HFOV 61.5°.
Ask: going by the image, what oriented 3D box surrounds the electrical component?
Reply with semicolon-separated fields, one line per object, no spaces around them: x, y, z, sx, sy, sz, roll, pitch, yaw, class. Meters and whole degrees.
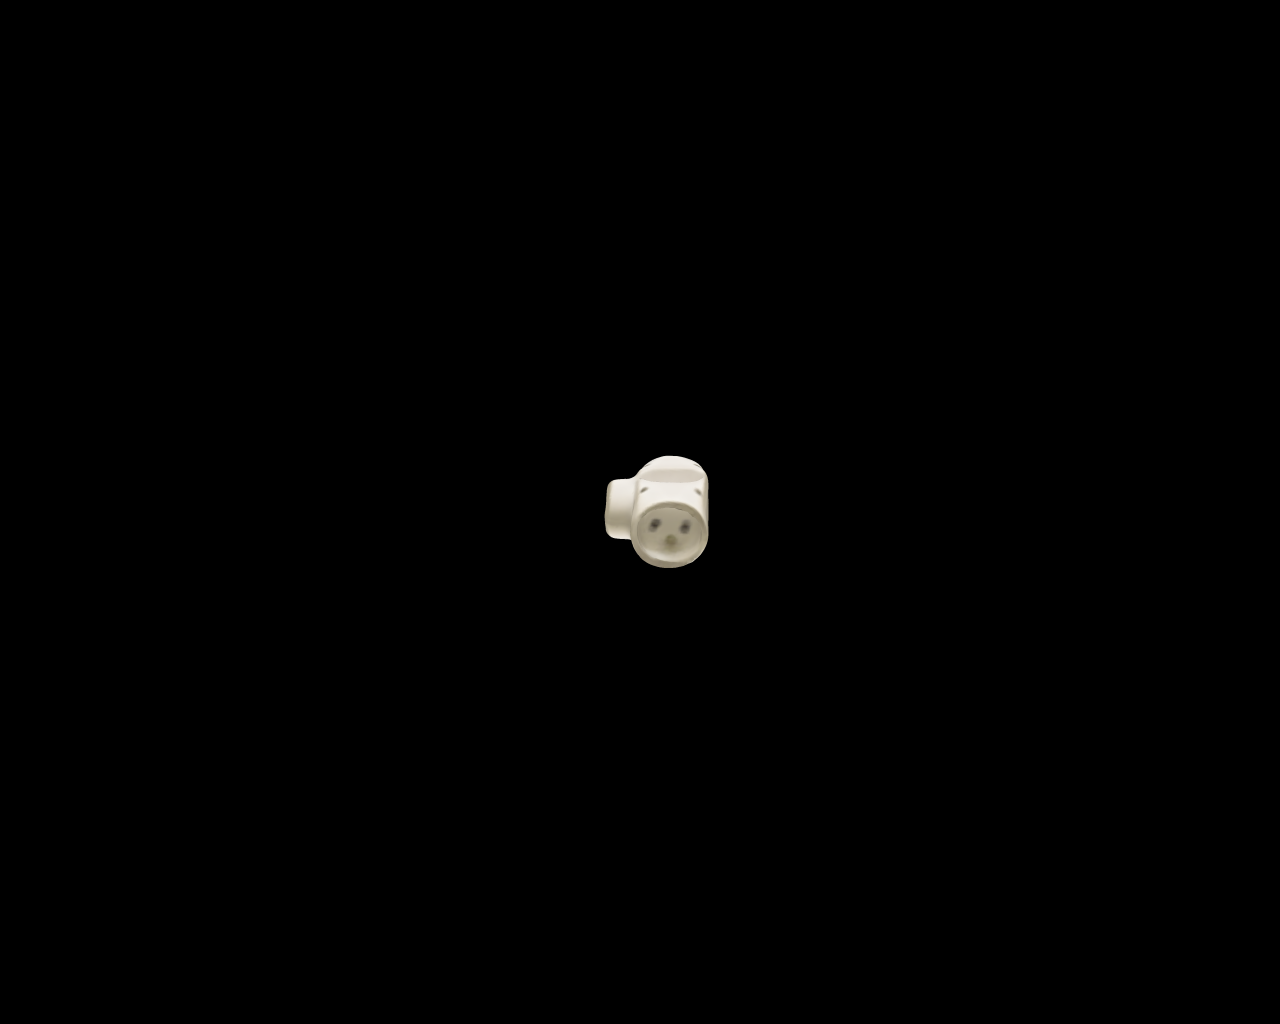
0.001;-0.003;0.650;0.079;0.043;0.077;1;24;3;electrical component
